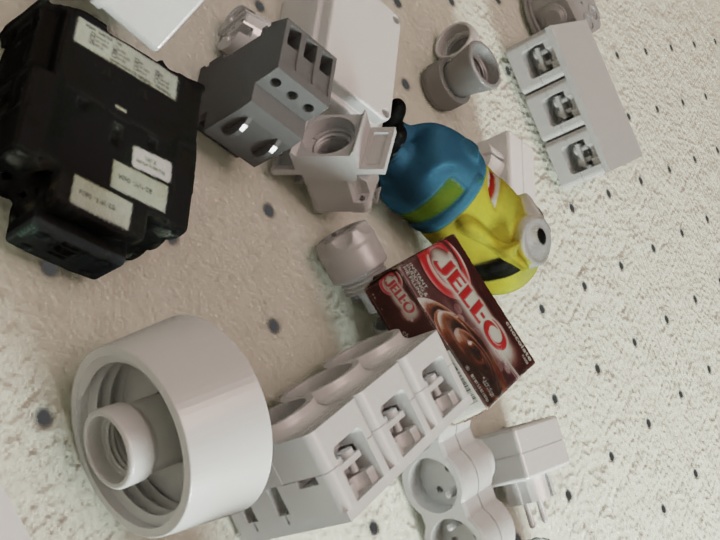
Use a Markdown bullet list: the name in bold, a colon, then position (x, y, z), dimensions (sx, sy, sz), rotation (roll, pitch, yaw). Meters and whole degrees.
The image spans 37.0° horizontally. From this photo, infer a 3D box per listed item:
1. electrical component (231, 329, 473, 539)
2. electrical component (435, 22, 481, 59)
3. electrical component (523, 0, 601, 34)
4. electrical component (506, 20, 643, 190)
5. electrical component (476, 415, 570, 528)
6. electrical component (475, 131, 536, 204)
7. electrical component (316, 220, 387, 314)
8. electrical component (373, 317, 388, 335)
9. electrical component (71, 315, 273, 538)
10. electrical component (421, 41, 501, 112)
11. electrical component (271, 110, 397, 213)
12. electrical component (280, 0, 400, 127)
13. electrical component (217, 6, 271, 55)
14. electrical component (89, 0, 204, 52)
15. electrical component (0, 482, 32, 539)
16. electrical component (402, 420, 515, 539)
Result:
- **electrical component**: position (-0.011, 0.094, 0.654), dimensions (0.150, 0.089, 0.061), rotation (-33, 99, -52)
- **electrical component**: position (0.096, -0.193, 0.966), dimensions (0.046, 0.040, 0.040), rotation (37, 47, -42)
- **electrical component**: position (0.212, -0.270, 1.132), dimensions (0.080, 0.051, 0.080), rotation (25, 54, -41)
- **electrical component**: position (0.210, -0.164, 1.068), dimensions (0.089, 0.062, 0.150), rotation (-24, 91, -52)
- **electrical component**: position (0.126, 0.157, 0.822), dimensions (0.066, 0.047, 0.076), rotation (-4, 76, -51)
- **electrical component**: position (0.109, -0.086, 0.921), dimensions (0.077, 0.047, 0.065), rotation (29, 52, -39)
- **electrical component**: position (0.000, 0.000, 0.752), dimensions (0.043, 0.043, 0.062), rotation (-41, 106, -51)
- **electrical component**: position (0.037, 0.051, 0.776), dimensions (0.046, 0.040, 0.040), rotation (59, 38, -19)
- **electrical component**: position (-0.103, 0.081, 0.542), dimensions (0.060, 0.108, 0.108), rotation (-16, 85, -46)
- **electrical component**: position (0.087, -0.166, 0.927), dimensions (0.045, 0.055, 0.045), rotation (25, 54, -41)
- **electrical component**: position (-0.015, -0.074, 0.747), dimensions (0.063, 0.081, 0.042), rotation (71, 26, -48)
- **electrical component**: position (-0.017, -0.156, 0.797), dimensions (0.078, 0.057, 0.113), rotation (34, 49, -36)
- **electrical component**: position (-0.071, -0.158, 0.749), dimensions (0.046, 0.040, 0.040), rotation (26, 54, -33)
- **electrical component**: position (-0.114, -0.197, 0.629), dimensions (0.056, 0.108, 0.108), rotation (39, 9, -35)
- **electrical component**: position (-0.213, 0.128, 0.419), dimensions (0.150, 0.062, 0.089), rotation (-34, 99, -52)
- **electrical component**: position (0.070, 0.140, 0.760), dimensions (0.074, 0.052, 0.138), rotation (-16, 85, -52)
